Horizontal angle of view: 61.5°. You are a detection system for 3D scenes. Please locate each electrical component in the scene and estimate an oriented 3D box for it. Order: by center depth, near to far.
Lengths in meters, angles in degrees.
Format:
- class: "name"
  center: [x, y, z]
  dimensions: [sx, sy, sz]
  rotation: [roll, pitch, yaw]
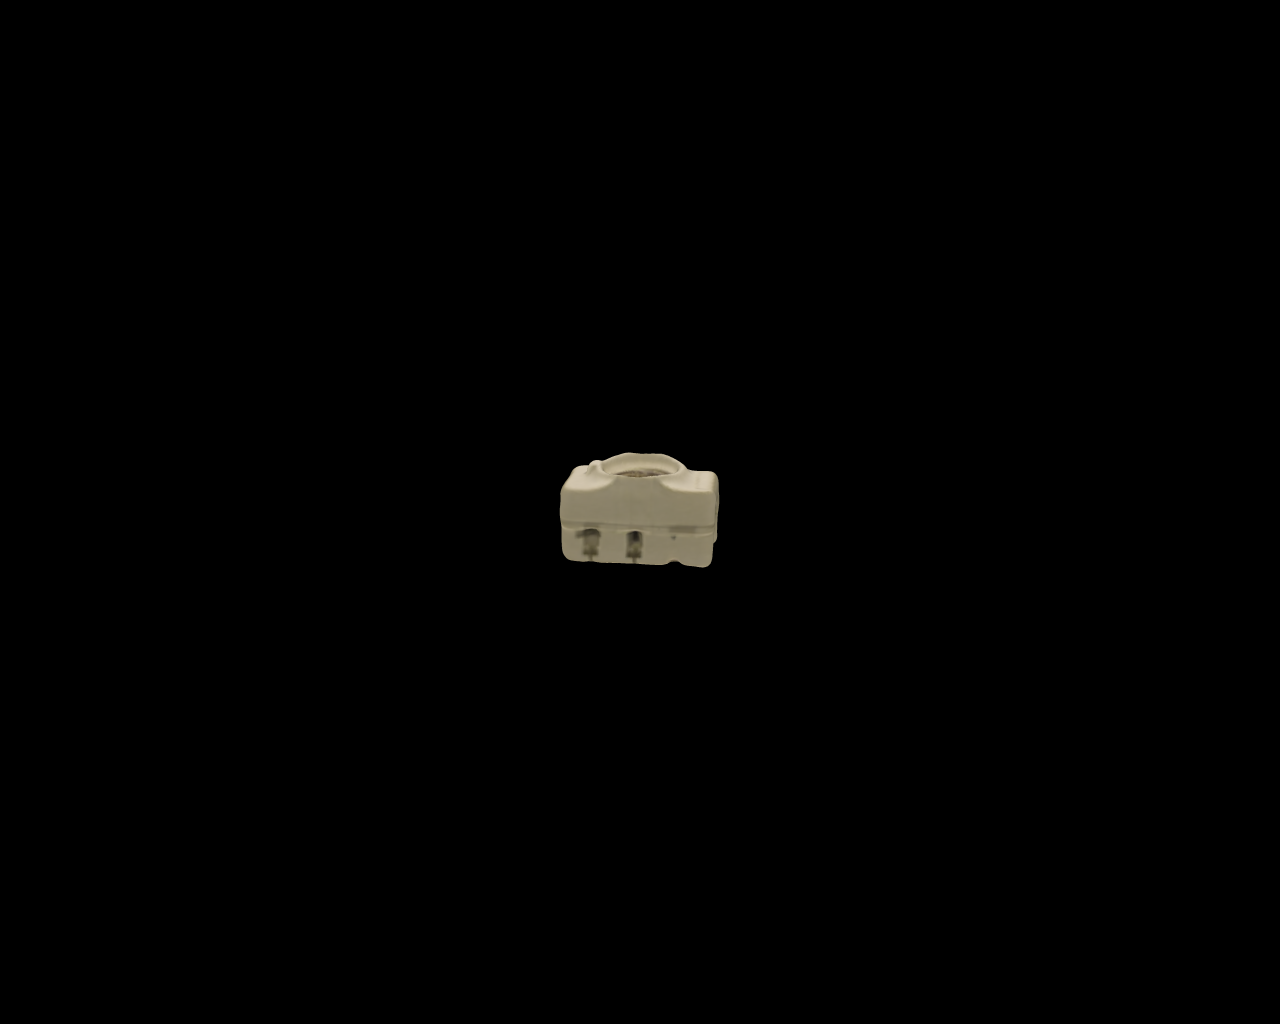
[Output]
- class: "electrical component"
  center: [0.001, -0.003, 0.650]
  dimensions: [0.089, 0.055, 0.050]
  rotation: [3, 20, 7]
